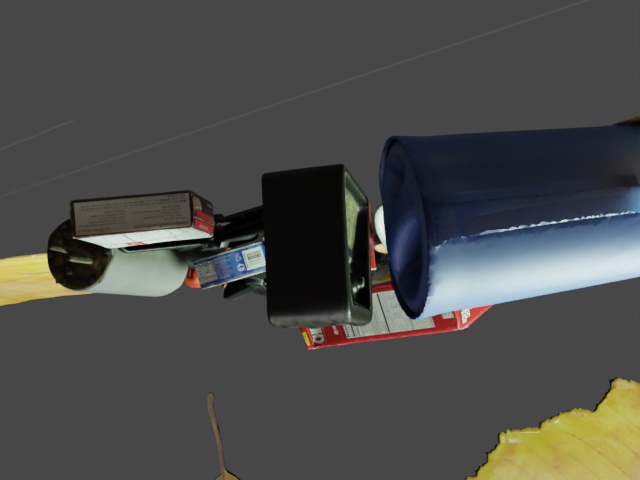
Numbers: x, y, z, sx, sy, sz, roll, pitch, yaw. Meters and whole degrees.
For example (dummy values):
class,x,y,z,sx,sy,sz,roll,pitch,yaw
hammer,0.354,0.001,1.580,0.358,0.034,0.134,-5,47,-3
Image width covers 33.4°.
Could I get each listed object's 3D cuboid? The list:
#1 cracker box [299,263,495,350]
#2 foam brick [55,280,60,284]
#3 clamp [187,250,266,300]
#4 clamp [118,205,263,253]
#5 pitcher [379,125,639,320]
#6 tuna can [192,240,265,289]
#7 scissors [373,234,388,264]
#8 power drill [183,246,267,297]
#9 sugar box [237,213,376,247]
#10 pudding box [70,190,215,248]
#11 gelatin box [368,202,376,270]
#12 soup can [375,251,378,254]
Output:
class,x,y,z,sx,sy,sz,roll,pitch,yaw
cracker box,0.101,0.061,1.235,0.214,0.072,0.163,-12,-170,37
foam brick,-0.269,0.020,1.211,0.052,0.051,0.078,-3,174,-26
clamp,-0.081,0.035,1.240,0.172,0.039,0.120,-9,155,36
clamp,-0.123,-0.006,1.113,0.164,0.036,0.210,-8,177,-5
pitcher,0.172,-0.021,0.774,0.242,0.149,0.145,-7,133,-9
tuna can,-0.093,0.027,1.160,0.086,0.034,0.086,-16,180,0
scissors,0.066,0.013,1.176,0.096,0.016,0.202,17,167,-34
power drill,-0.068,0.050,1.416,0.188,0.057,0.184,12,-171,24
sugar box,-0.008,0.002,1.264,0.093,0.048,0.177,1,173,-42
pudding box,-0.160,-0.019,0.973,0.113,0.039,0.090,-7,173,5
gelatin box,0.011,-0.001,1.105,0.089,0.073,0.030,-2,173,-21
soup can,0.091,0.019,1.406,0.069,0.068,0.102,-10,173,43
